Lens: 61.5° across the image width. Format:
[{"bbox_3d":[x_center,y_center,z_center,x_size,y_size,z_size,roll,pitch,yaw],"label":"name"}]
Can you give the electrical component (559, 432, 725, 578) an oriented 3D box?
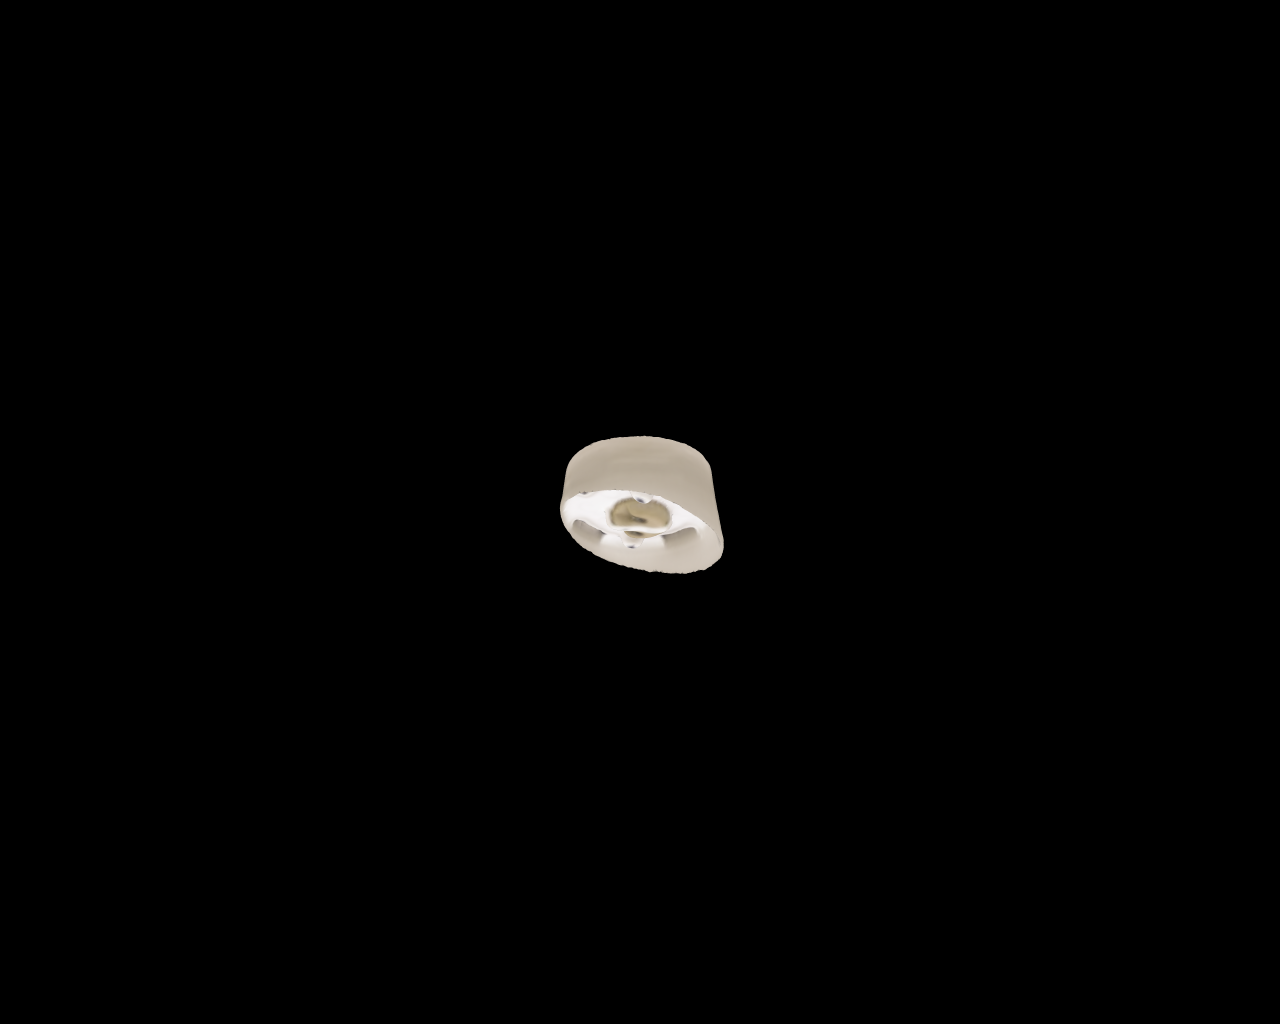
[{"bbox_3d":[0.001,-0.003,0.650,0.099,0.064,0.099,0,-29,0],"label":"electrical component"}]
